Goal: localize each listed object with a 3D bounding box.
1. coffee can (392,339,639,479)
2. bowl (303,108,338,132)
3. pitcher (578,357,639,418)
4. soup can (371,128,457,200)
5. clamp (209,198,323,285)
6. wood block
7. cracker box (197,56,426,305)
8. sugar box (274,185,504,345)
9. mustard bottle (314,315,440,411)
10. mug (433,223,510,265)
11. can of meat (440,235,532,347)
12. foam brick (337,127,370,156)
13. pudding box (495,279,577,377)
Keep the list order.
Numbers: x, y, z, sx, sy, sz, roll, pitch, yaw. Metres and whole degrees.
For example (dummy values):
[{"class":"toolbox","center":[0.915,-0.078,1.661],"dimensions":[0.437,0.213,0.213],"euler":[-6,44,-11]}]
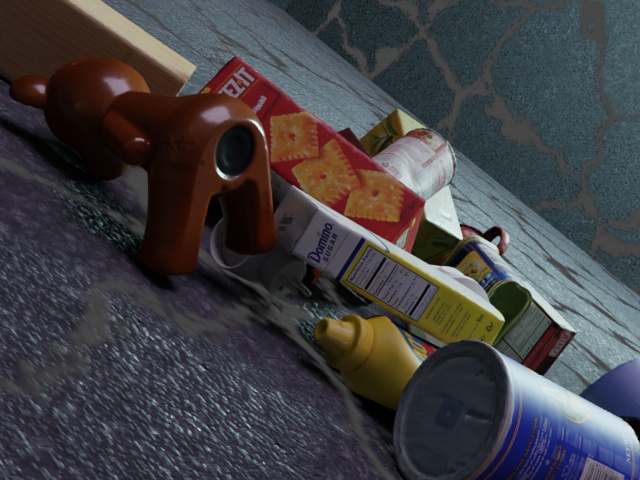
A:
[{"class":"coffee can","center":[0.134,0.140,0.719],"dimensions":[0.140,0.103,0.103],"euler":[29,14,-30]},{"class":"bowl","center":[-0.004,-0.118,1.407],"dimensions":[0.162,0.055,0.162],"euler":[34,13,-9]},{"class":"pitcher","center":[0.310,0.213,0.844],"dimensions":[0.144,0.149,0.243],"euler":[21,23,-49]},{"class":"soup can","center":[0.081,-0.061,1.056],"dimensions":[0.068,0.069,0.102],"euler":[39,45,14]},{"class":"clamp","center":[-0.066,-0.026,0.944],"dimensions":[0.171,0.039,0.120],"euler":[41,9,-17]},{"class":"wood block","center":[-0.222,-0.168,0.928],"dimensions":[0.206,0.091,0.090],"euler":[34,13,-10]},{"class":"cracker box","center":[-0.011,-0.050,0.965],"dimensions":[0.214,0.072,0.164],"euler":[39,-14,12]},{"class":"sugar box","center":[0.049,0.025,0.814],"dimensions":[0.176,0.048,0.093],"euler":[28,5,-17]},{"class":"mustard bottle","center":[0.073,0.103,0.796],"dimensions":[0.191,0.058,0.096],"euler":[29,13,-29]},{"class":"mug","center":[0.164,0.031,1.181],"dimensions":[0.093,0.117,0.081],"euler":[44,14,-20]},{"class":"can of meat","center":[0.155,0.060,1.078],"dimensions":[0.057,0.102,0.084],"euler":[28,17,-32]},{"class":"foam brick","center":[0.029,-0.070,1.126],"dimensions":[0.078,0.051,0.053],"euler":[59,-5,42]},{"class":"pudding box","center":[0.197,0.096,1.083],"dimensions":[0.039,0.090,0.113],"euler":[28,14,-30]}]
